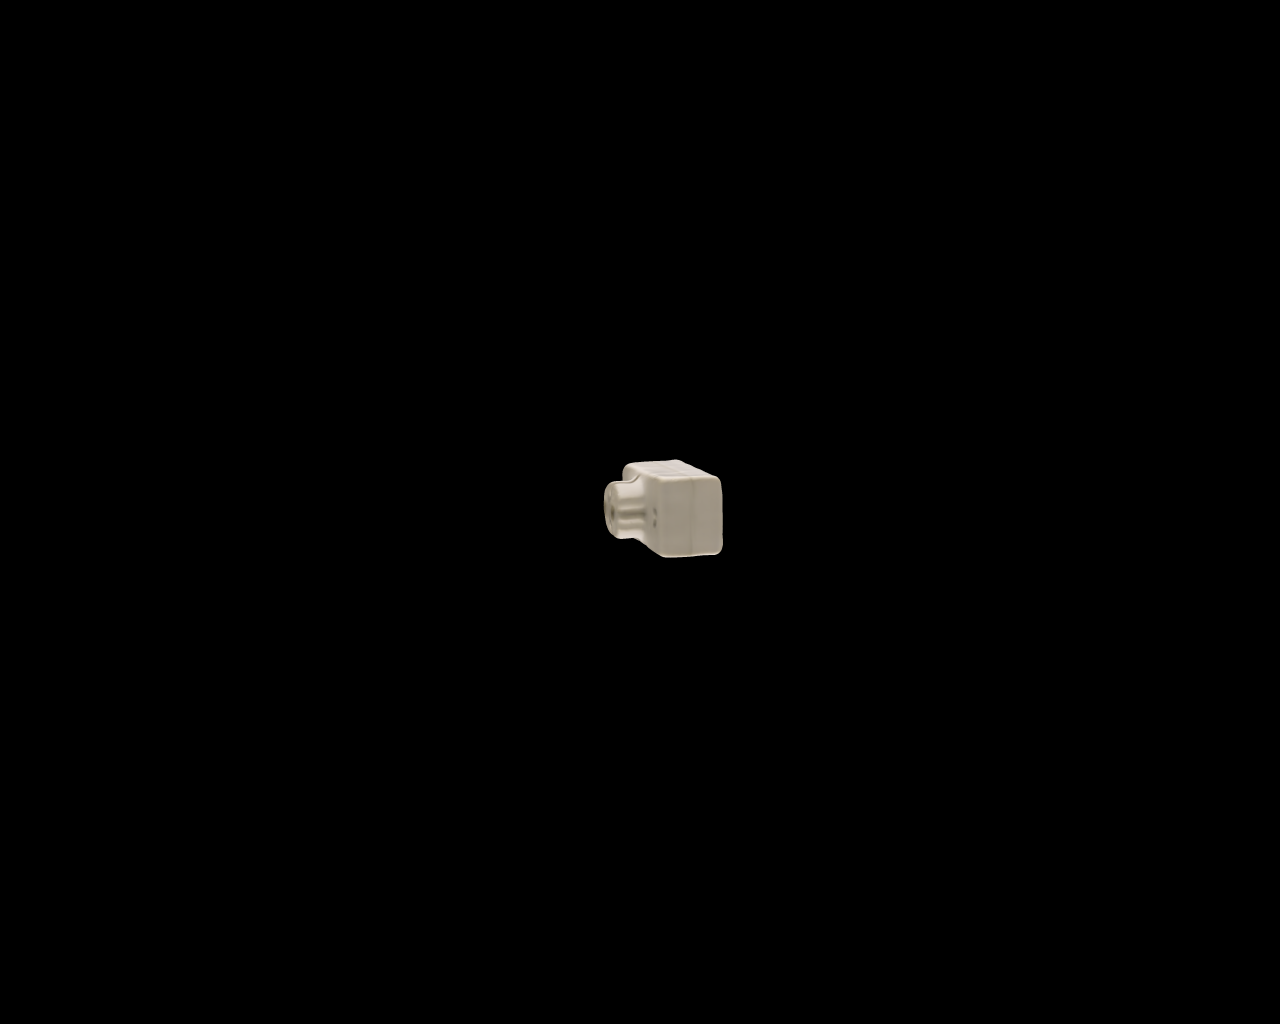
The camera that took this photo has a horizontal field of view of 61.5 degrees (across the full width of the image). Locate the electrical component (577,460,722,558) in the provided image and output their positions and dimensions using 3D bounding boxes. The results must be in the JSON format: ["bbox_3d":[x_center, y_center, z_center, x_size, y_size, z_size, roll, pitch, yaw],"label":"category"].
[{"bbox_3d":[0.001,-0.003,0.650,0.076,0.047,0.083,-3,10,-15],"label":"electrical component"}]
